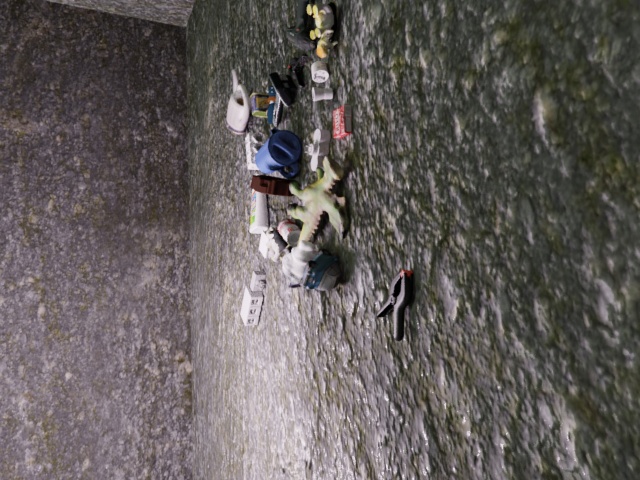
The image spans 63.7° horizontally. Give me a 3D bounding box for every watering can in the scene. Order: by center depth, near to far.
[{"bbox_3d":[-0.397,-0.661,2.499,0.355,0.104,0.219,-112,33,-40],"label":"watering can"}]

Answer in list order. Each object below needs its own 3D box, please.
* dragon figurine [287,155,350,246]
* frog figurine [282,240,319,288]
[{"bbox_3d":[0.005,-0.082,1.630,0.246,0.123,0.402,39,132,49],"label":"dragon figurine"},{"bbox_3d":[-0.058,0.062,1.680,0.125,0.137,0.156,-76,-18,-60],"label":"frog figurine"}]
